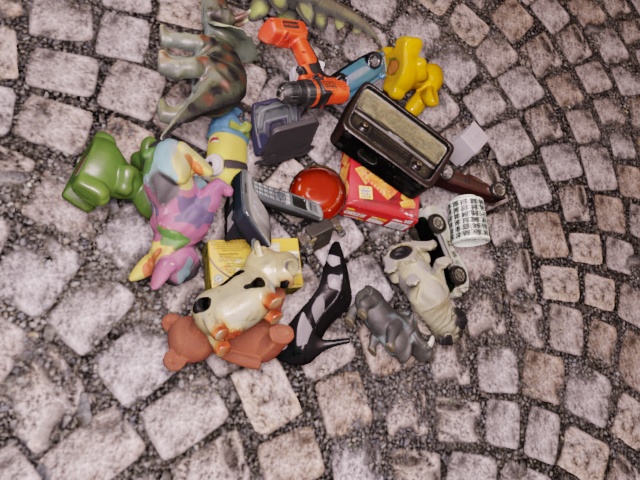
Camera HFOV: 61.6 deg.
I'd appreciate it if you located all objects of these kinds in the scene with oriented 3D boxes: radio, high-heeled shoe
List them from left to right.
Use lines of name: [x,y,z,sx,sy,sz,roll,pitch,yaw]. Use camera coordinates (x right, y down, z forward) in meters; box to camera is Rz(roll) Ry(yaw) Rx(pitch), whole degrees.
high-heeled shoe: [-0.016,0.116,1.016,0.145,0.086,0.249,-9,52,10]
radio: [0.142,-0.194,1.073,0.229,0.073,0.131,34,63,-6]

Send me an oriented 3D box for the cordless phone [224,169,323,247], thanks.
cordless phone: [-0.076,-0.042,0.966,0.184,0.088,0.147,14,36,-21]

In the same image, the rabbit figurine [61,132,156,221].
rabbit figurine: [-0.333,-0.099,0.936,0.170,0.121,0.159,30,58,-30]

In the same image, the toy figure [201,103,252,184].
toy figure: [-0.173,-0.178,1.023,0.089,0.082,0.180,14,67,-16]

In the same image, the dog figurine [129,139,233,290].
dog figurine: [-0.248,-0.030,0.875,0.191,0.109,0.219,47,62,-44]

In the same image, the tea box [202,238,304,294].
tea box: [-0.123,0.052,0.976,0.170,0.068,0.098,0,73,-20]

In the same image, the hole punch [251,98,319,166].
hole punch: [-0.077,-0.215,1.055,0.142,0.115,0.092,-24,68,-30]

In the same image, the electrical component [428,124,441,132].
electrical component: [0.247,-0.232,1.234,0.094,0.021,0.063,-23,83,-26]

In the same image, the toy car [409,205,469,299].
toy car: [0.250,0.026,1.125,0.056,0.073,0.201,-14,79,-38]

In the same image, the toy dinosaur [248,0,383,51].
toy dinosaur: [-0.060,-0.547,1.173,0.471,0.105,0.198,20,75,-5]

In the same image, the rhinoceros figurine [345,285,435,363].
rhinoceros figurine: [0.138,0.171,1.045,0.190,0.073,0.112,43,53,-2]

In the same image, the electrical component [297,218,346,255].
electrical component: [-0.001,-0.003,1.031,0.102,0.078,0.045,-24,60,-30]

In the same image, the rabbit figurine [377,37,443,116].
rabbit figurine: [0.224,-0.368,1.222,0.173,0.122,0.162,-5,78,-42]

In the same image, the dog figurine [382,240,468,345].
dog figurine: [0.210,0.109,1.089,0.121,0.172,0.190,-24,121,-1]

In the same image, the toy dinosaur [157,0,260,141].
toy dinosaur: [-0.196,-0.302,0.980,0.192,0.131,0.405,-2,54,-12]

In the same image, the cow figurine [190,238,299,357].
cow figurine: [-0.116,0.080,0.861,0.195,0.085,0.127,-32,60,-24]

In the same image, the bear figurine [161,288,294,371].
bear figurine: [-0.160,0.150,0.904,0.196,0.132,0.120,9,45,-23]

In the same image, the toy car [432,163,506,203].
toy car: [0.318,-0.125,1.191,0.202,0.089,0.053,15,73,-15]

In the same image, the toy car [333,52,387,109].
toy car: [0.082,-0.332,1.160,0.162,0.109,0.102,-39,108,-18]
